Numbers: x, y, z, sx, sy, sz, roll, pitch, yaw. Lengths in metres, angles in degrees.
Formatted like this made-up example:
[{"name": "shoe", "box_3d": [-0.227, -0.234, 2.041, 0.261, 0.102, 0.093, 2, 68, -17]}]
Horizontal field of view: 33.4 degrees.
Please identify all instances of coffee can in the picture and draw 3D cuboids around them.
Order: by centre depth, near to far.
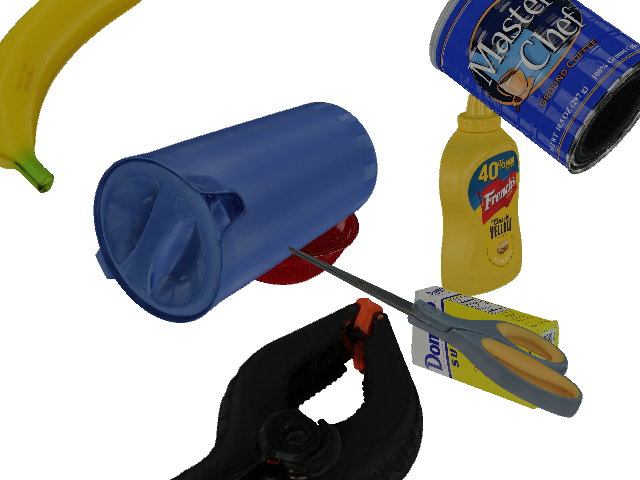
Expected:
[{"name": "coffee can", "box_3d": [0.166, -0.132, 0.792, 0.140, 0.103, 0.102, 43, 20, 23]}]

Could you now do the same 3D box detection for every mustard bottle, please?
[{"name": "mustard bottle", "box_3d": [0.156, -0.049, 1.037, 0.096, 0.192, 0.058, -21, 25, -38]}]

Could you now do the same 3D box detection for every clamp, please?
[{"name": "clamp", "box_3d": [-0.002, 0.090, 0.391, 0.120, 0.039, 0.171, 26, 50, 18]}]

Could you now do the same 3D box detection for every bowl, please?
[{"name": "bowl", "box_3d": [-0.043, -0.001, 1.106, 0.162, 0.055, 0.162, 5, 30, -3]}]

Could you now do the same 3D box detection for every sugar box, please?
[{"name": "sugar box", "box_3d": [0.180, 0.116, 1.195, 0.177, 0.093, 0.048, 14, 18, 43]}]

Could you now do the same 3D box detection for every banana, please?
[{"name": "banana", "box_3d": [-0.157, -0.110, 0.640, 0.069, 0.197, 0.037, 20, -33, -4]}]

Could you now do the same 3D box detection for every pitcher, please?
[{"name": "pitcher", "box_3d": [-0.066, -0.034, 0.894, 0.149, 0.145, 0.242, 28, 34, 26]}]

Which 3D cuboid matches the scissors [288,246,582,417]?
[{"name": "scissors", "box_3d": [0.080, 0.049, 0.687, 0.202, 0.016, 0.096, 32, 20, 17]}]
